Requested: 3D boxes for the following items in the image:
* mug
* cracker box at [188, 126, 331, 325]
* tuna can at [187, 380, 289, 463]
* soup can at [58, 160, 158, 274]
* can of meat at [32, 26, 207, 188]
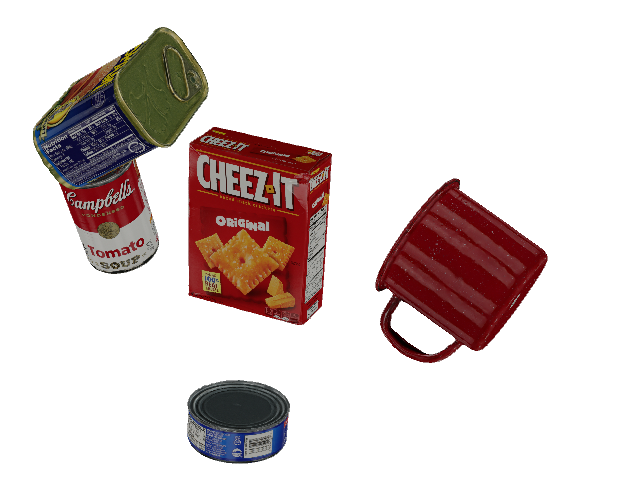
[{"bbox_3d":[0.089,0.029,0.711,0.081,0.117,0.093,37,1,14],"label":"mug"},{"bbox_3d":[-0.078,-0.015,1.311,0.164,0.214,0.072,14,30,20],"label":"cracker box"},{"bbox_3d":[-0.069,0.152,0.898,0.086,0.034,0.086,4,20,-2],"label":"tuna can"},{"bbox_3d":[-0.184,-0.030,0.927,0.068,0.102,0.068,-6,41,5],"label":"soup can"},{"bbox_3d":[-0.134,-0.087,0.712,0.084,0.057,0.102,-23,25,28],"label":"can of meat"}]
